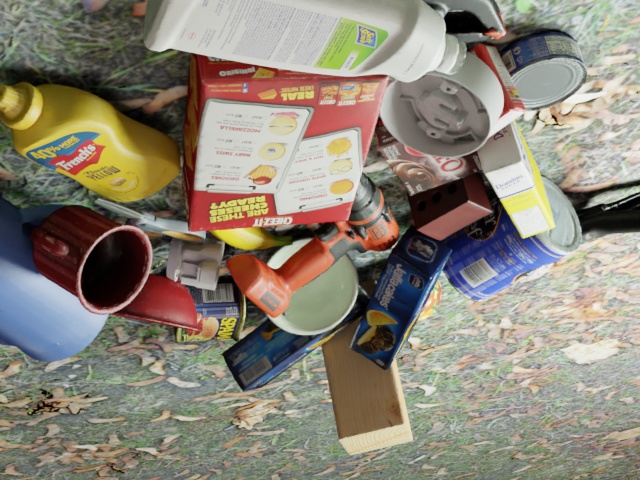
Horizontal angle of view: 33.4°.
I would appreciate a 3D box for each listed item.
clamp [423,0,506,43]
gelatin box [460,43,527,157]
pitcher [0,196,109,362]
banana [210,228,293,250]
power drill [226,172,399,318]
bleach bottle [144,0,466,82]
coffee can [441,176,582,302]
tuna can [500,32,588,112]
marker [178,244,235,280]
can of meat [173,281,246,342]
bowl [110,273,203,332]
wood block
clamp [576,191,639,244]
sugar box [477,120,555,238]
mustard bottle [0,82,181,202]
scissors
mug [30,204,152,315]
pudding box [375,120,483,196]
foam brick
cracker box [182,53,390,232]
[{"bbox_3d":[0.078,-0.196,0.901,0.171,0.039,0.120,17,152,-36],"label":"clamp"},{"bbox_3d":[0.142,-0.131,1.010,0.030,0.073,0.089,-5,156,-45],"label":"gelatin box"},{"bbox_3d":[-0.319,0.020,1.092,0.145,0.149,0.242,13,161,27],"label":"pitcher"},{"bbox_3d":[-0.098,-0.031,1.166,0.070,0.037,0.197,-25,151,11],"label":"banana"},{"bbox_3d":[-0.008,0.001,1.186,0.187,0.057,0.184,-33,150,4],"label":"power drill"},{"bbox_3d":[-0.005,-0.169,0.843,0.250,0.068,0.103,11,146,-20],"label":"bleach bottle"},{"bbox_3d":[0.224,-0.001,1.271,0.102,0.103,0.141,13,145,-39],"label":"coffee can"},{"bbox_3d":[0.210,-0.161,1.023,0.086,0.034,0.086,-9,154,-4],"label":"tuna can"},{"bbox_3d":[-0.147,0.034,1.294,0.121,0.020,0.020,-30,148,32],"label":"marker"},{"bbox_3d":[-0.144,0.092,1.371,0.083,0.057,0.102,-2,153,-13],"label":"can of meat"},{"bbox_3d":[-0.212,0.067,1.253,0.162,0.055,0.162,11,173,1],"label":"bowl"},{"bbox_3d":[0.057,0.170,1.431,0.091,0.206,0.090,-14,154,5],"label":"wood block"},{"bbox_3d":[0.340,-0.022,1.288,0.210,0.036,0.164,-19,-172,28],"label":"clamp"},{"bbox_3d":[0.200,-0.078,1.118,0.048,0.093,0.176,-19,153,13],"label":"sugar box"},{"bbox_3d":[-0.219,-0.094,0.966,0.096,0.058,0.191,-16,154,28],"label":"mustard bottle"},{"bbox_3d":[-0.198,-0.021,1.114,0.096,0.016,0.201,-1,170,32],"label":"scissors"},{"bbox_3d":[-0.231,0.013,1.031,0.082,0.093,0.117,25,-178,34],"label":"mug"},{"bbox_3d":[0.116,-0.097,1.108,0.090,0.039,0.113,-18,153,15],"label":"pudding box"},{"bbox_3d":[0.147,-0.043,1.215,0.078,0.053,0.051,-31,147,33],"label":"foam brick"},{"bbox_3d":[-0.040,-0.100,0.984,0.164,0.072,0.214,-4,146,-13],"label":"cracker box"}]
